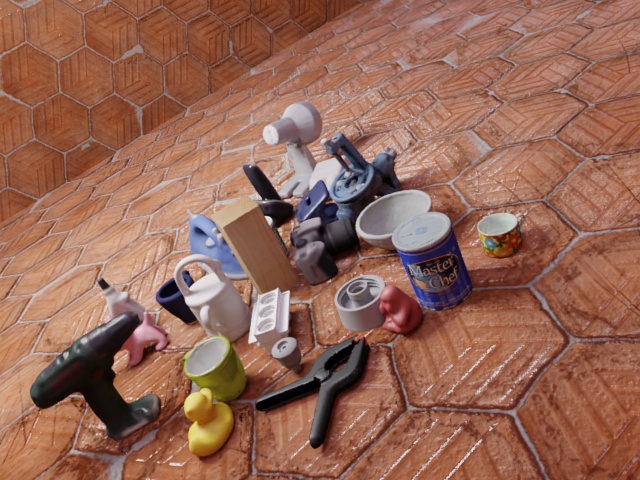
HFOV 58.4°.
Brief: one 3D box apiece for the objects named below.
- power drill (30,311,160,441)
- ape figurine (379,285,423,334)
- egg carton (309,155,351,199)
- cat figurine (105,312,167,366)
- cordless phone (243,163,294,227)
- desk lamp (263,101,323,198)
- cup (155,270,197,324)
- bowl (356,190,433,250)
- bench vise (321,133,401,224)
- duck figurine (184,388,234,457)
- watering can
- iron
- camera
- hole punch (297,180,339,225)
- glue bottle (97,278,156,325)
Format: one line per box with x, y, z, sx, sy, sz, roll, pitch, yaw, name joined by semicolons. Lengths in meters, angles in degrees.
-0.384;0.255;1.038;0.229;0.209;0.075;-30;29;-6;power drill
0.129;0.114;0.973;0.076;0.092;0.077;-21;29;10;ape figurine
0.033;-0.165;1.530;0.107;0.069;0.150;-14;31;22;egg carton
-0.413;0.205;1.237;0.128;0.118;0.067;-33;29;-11;cat figurine
-0.166;-0.126;1.507;0.147;0.185;0.094;1;39;40;cordless phone
-0.067;-0.259;1.614;0.117;0.214;0.203;-1;38;38;desk lamp
-0.304;0.132;1.292;0.091;0.095;0.118;-16;31;19;cup
0.164;-0.030;1.198;0.167;0.075;0.167;-20;30;12;bowl
0.085;-0.172;1.341;0.121;0.220;0.208;0;39;39;bench vise
-0.194;0.295;0.947;0.077;0.086;0.104;-14;31;21;duck figurine
-0.223;0.107;1.164;0.101;0.194;0.172;-32;29;-10;watering can
-0.254;0.003;1.413;0.119;0.142;0.257;-38;31;-19;iron
0.011;0.004;1.238;0.136;0.101;0.143;-22;29;8;camera
-0.012;-0.082;1.409;0.101;0.091;0.108;-25;29;3;hole punch
-0.447;0.152;1.294;0.078;0.173;0.037;-26;29;1;glue bottle
